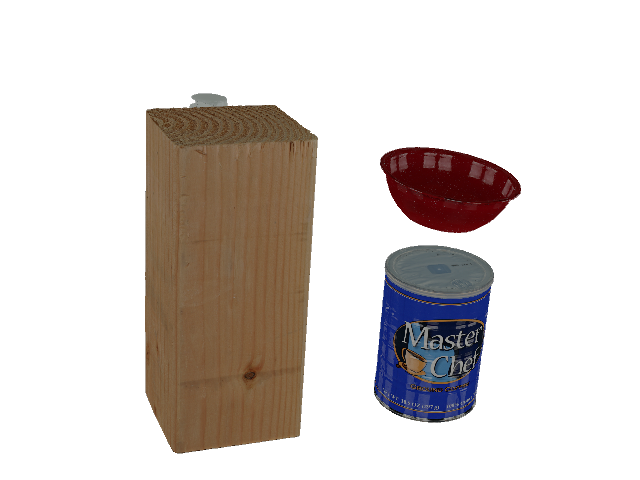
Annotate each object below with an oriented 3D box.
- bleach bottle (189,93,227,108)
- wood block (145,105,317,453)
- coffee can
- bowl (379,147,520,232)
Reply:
[{"bbox_3d":[-0.093,-0.001,0.922,0.102,0.251,0.068,0,21,-13],"label":"bleach bottle"},{"bbox_3d":[-0.063,0.023,0.698,0.090,0.206,0.090,-4,22,-20],"label":"wood block"},{"bbox_3d":[0.108,0.089,1.031,0.103,0.140,0.103,3,24,-2],"label":"coffee can"},{"bbox_3d":[0.142,-0.053,1.214,0.162,0.055,0.162,8,25,-4],"label":"bowl"}]
